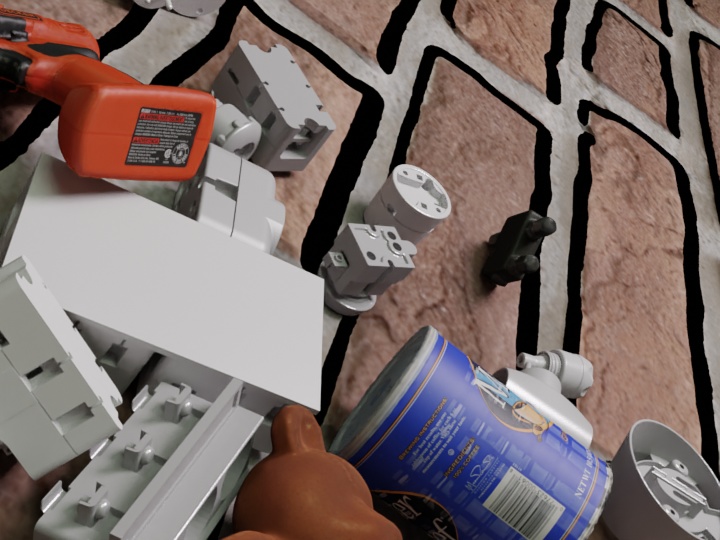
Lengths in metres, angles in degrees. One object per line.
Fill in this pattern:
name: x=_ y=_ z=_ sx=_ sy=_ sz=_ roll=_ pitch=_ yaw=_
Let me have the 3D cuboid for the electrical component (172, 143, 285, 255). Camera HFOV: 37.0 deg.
electrical component: x=-0.088 y=-0.030 z=0.708 sx=0.059 sy=0.053 sz=0.095 roll=25 pitch=38 yaw=-22

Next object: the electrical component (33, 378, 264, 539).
electrical component: x=-0.105 y=0.112 z=0.534 sx=0.063 sy=0.078 sz=0.121 roll=22 pitch=34 yaw=10

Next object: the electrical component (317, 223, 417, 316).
electrical component: x=0.000 y=0.000 z=0.758 sx=0.066 sy=0.055 sz=0.048 roll=3 pitch=51 yaw=-42

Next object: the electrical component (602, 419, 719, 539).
electrical component: x=0.223 y=0.165 z=0.781 sx=0.099 sy=0.064 sz=0.099 roll=20 pitch=32 yaw=-13

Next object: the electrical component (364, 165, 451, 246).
electrical component: x=0.036 y=-0.047 z=0.848 sx=0.055 sy=0.047 sz=0.055 roll=25 pitch=39 yaw=-22

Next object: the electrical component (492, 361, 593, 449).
electrical component: x=0.127 y=0.098 z=0.784 sx=0.077 sy=0.043 sz=0.079 roll=34 pitch=36 yaw=-10

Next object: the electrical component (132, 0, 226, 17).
electrical component: x=-0.166 y=-0.232 z=0.849 sx=0.138 sy=0.052 sz=0.073 roll=9 pitch=47 yaw=-37

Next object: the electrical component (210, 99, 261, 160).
electrical component: x=-0.106 y=-0.103 z=0.778 sx=0.062 sy=0.048 sz=0.048 roll=43 pitch=35 yaw=12

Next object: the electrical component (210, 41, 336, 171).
electrical component: x=-0.069 y=-0.121 z=0.820 sx=0.050 sy=0.055 sz=0.089 roll=-5 pitch=56 yaw=-46

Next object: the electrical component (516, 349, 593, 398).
electrical component: x=0.149 y=0.077 z=0.835 sx=0.061 sy=0.035 sz=0.035 roll=19 pitch=41 yaw=-24

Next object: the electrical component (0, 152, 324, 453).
electrical component: x=-0.117 y=0.024 z=0.619 sx=0.186 sy=0.060 sz=0.105 roll=25 pitch=39 yaw=-22

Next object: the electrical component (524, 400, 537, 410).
electrical component: x=0.094 y=0.111 z=0.723 sx=0.043 sy=0.062 sz=0.043 roll=25 pitch=38 yaw=-22

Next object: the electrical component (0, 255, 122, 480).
electrical component: x=-0.162 y=0.048 z=0.515 sx=0.089 sy=0.056 sz=0.050 roll=60 pitch=-4 yaw=-19
